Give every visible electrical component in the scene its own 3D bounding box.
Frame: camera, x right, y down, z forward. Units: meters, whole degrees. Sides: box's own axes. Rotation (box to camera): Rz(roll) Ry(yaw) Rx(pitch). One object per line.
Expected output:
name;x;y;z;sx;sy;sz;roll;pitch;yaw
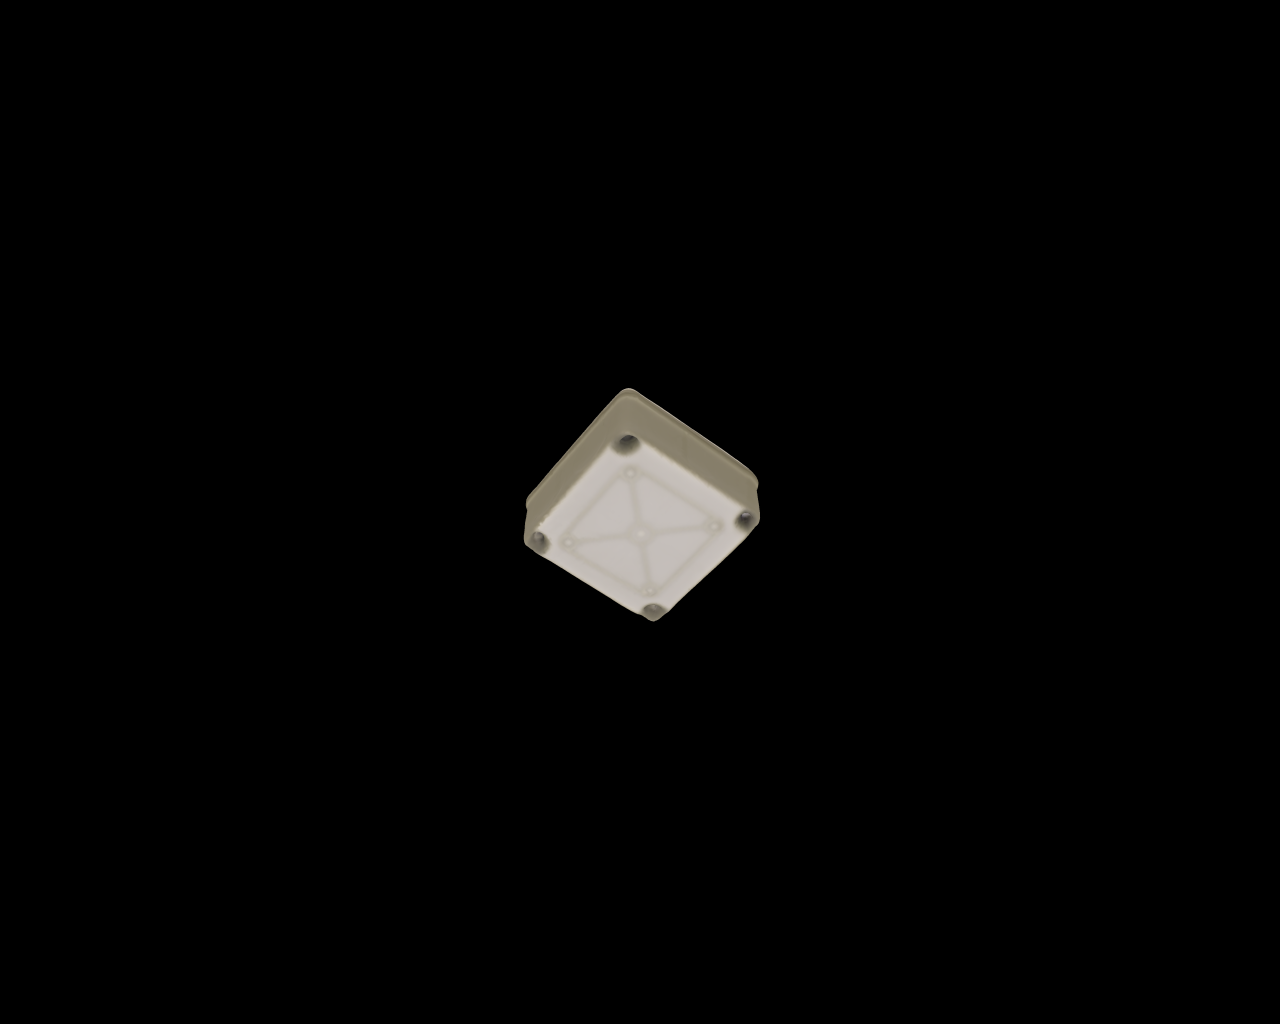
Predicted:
electrical component;0.001;-0.003;0.650;0.108;0.108;0.056;33;29;-21
